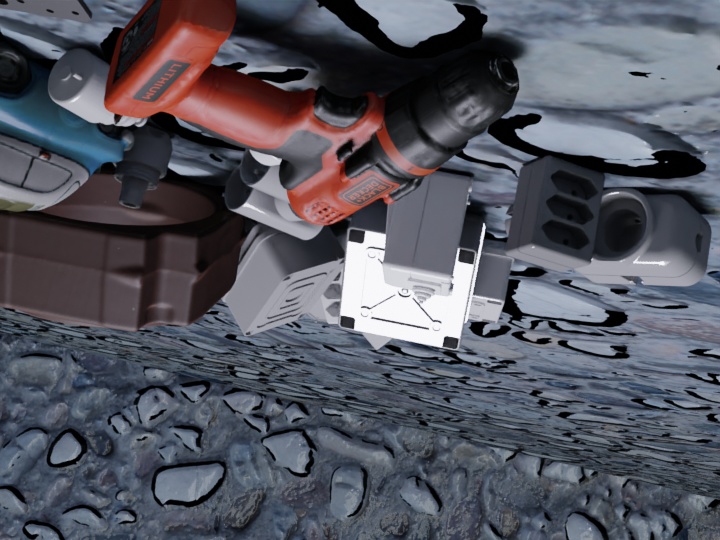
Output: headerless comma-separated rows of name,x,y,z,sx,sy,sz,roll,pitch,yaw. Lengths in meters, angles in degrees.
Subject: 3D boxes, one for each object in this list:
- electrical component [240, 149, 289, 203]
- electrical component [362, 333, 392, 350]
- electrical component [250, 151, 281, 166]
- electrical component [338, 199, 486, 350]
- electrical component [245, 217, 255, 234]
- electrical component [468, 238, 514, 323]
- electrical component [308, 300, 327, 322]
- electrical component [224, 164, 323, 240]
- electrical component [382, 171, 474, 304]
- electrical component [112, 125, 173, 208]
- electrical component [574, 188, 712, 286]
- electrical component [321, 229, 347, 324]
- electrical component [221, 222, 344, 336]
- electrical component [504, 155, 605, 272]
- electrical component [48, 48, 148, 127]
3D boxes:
electrical component,-0.045,-0.070,0.808,0.081,0.043,0.043,22,164,-38
electrical component,0.031,0.032,1.097,0.059,0.054,0.095,49,144,1
electrical component,-0.048,-0.090,0.730,0.044,0.044,0.065,20,170,-31
electrical component,0.042,0.002,0.896,0.109,0.056,0.108,11,126,6
electrical component,-0.137,-0.031,1.043,0.062,0.061,0.096,11,175,6
electrical component,0.082,0.006,0.993,0.109,0.056,0.108,11,168,6
electrical component,-0.037,0.013,1.142,0.062,0.061,0.096,4,157,32
electrical component,-0.057,-0.057,0.873,0.077,0.043,0.079,22,164,-38
electrical component,0.046,-0.023,0.809,0.061,0.096,0.061,11,168,6
electrical component,-0.173,-0.080,0.840,0.043,0.062,0.043,11,167,3
electrical component,0.194,-0.023,0.769,0.095,0.053,0.059,2,164,38
electrical component,0.000,0.000,1.021,0.076,0.083,0.047,-23,-167,-39
electrical component,-0.072,0.002,0.977,0.078,0.057,0.113,-17,158,-37
electrical component,0.126,-0.035,0.751,0.047,0.065,0.077,16,167,-18
electrical component,-0.173,-0.118,0.725,0.040,0.040,0.078,4,165,32
